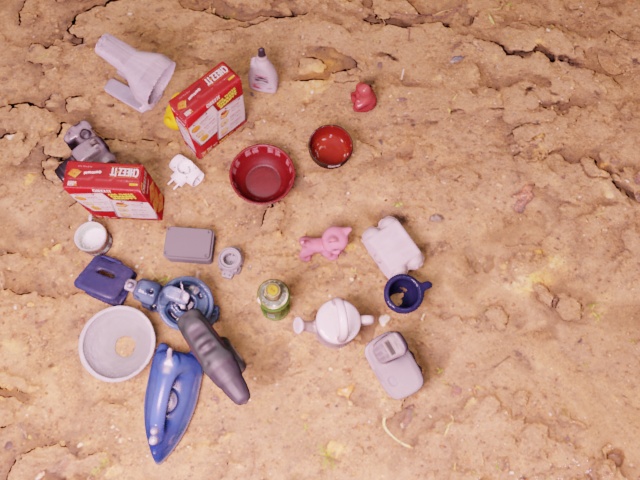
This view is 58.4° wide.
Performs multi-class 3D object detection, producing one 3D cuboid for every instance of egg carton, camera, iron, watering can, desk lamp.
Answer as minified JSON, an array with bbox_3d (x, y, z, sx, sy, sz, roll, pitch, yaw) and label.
[{"bbox_3d":[0.174,0.022,1.381,0.107,0.069,0.150,-34,79,-11],"label":"egg carton"},{"bbox_3d":[-0.579,-0.199,1.385,0.137,0.101,0.143,-39,80,-12],"label":"camera"},{"bbox_3d":[-0.330,0.351,1.223,0.118,0.141,0.258,8,74,-1],"label":"iron"},{"bbox_3d":[0.032,0.185,1.263,0.173,0.194,0.101,-27,77,-10],"label":"watering can"},{"bbox_3d":[-0.447,-0.400,1.390,0.203,0.213,0.118,29,75,5],"label":"desk lamp"}]

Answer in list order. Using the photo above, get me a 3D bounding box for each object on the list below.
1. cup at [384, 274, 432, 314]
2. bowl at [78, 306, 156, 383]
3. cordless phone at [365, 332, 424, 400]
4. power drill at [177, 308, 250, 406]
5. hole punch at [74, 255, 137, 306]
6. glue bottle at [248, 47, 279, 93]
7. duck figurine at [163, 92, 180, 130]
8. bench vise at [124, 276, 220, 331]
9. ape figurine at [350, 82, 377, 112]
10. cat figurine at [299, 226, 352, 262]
[{"bbox_3d":[0.200,0.128,1.340,0.118,0.095,0.091,-20,76,-8],"label":"cup"},{"bbox_3d":[-0.445,0.234,1.284,0.167,0.075,0.167,1,74,-3],"label":"bowl"},{"bbox_3d":[0.172,0.269,1.252,0.094,0.185,0.147,-31,78,-11],"label":"cordless phone"},{"bbox_3d":[-0.215,0.254,1.222,0.076,0.208,0.229,-37,79,-12],"label":"power drill"},{"bbox_3d":[-0.491,0.088,1.314,0.108,0.091,0.101,21,74,3],"label":"hole punch"},{"bbox_3d":[-0.144,-0.430,1.436,0.078,0.173,0.037,9,74,0],"label":"glue bottle"},{"bbox_3d":[-0.354,-0.334,1.443,0.077,0.086,0.105,38,76,8],"label":"duck figurine"},{"bbox_3d":[-0.331,0.135,1.243,0.207,0.220,0.121,1,74,-3],"label":"bench vise"},{"bbox_3d":[0.112,-0.374,1.477,0.076,0.092,0.078,27,75,5],"label":"ape figurine"},{"bbox_3d":[0.012,0.005,1.352,0.128,0.118,0.067,-4,74,-4],"label":"cat figurine"}]
